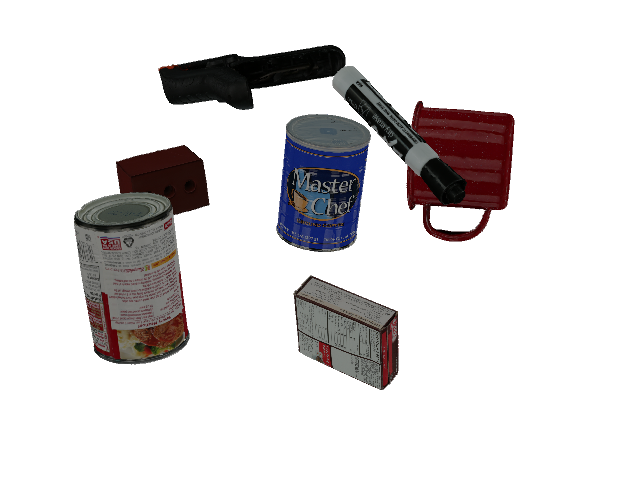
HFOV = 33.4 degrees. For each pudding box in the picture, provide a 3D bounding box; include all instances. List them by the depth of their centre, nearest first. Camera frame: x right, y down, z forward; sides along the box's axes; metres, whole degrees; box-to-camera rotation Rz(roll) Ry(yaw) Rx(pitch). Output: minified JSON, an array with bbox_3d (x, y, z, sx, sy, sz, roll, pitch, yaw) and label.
[{"bbox_3d":[0.028,0.097,1.127,0.114,0.090,0.039,20,44,26],"label":"pudding box"}]

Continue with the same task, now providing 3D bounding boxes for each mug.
[{"bbox_3d":[0.118,-0.057,0.896,0.081,0.117,0.093,5,-9,11],"label":"mug"}]

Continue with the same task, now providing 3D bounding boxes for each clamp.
[{"bbox_3d":[-0.065,-0.136,0.878,0.120,0.039,0.172,-18,20,-35],"label":"clamp"}]

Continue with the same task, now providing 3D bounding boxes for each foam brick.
[{"bbox_3d":[-0.160,-0.058,1.080,0.078,0.053,0.051,-17,30,-21],"label":"foam brick"}]

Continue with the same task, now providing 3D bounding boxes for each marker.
[{"bbox_3d":[0.047,-0.063,0.637,0.020,0.020,0.121,0,40,-44],"label":"marker"}]

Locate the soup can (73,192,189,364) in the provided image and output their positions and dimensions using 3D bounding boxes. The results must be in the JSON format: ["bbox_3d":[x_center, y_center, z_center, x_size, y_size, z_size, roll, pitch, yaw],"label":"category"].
[{"bbox_3d":[-0.130,0.025,0.739,0.068,0.102,0.068,-4,22,1],"label":"soup can"}]

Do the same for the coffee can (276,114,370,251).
[{"bbox_3d":[0.002,-0.071,1.310,0.103,0.140,0.103,5,28,-3],"label":"coffee can"}]
